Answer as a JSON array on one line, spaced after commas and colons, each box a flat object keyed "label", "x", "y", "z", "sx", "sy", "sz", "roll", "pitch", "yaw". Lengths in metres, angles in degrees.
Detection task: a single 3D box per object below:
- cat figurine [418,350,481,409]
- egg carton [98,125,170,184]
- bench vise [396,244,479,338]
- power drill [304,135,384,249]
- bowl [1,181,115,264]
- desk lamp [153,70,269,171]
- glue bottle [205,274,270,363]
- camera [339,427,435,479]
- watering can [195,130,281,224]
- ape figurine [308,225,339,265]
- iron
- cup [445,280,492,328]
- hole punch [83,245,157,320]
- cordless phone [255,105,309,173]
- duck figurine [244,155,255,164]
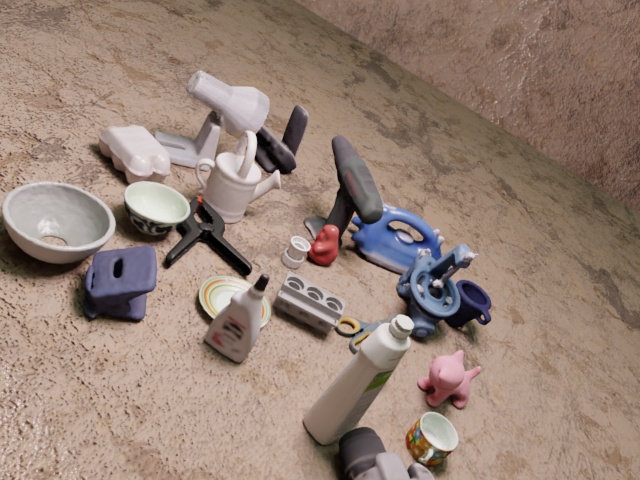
[{"label": "cat figurine", "x": 0.245, "y": 0.253, "z": 1.062, "sx": 0.128, "sy": 0.117, "sz": 0.067, "roll": 9, "pitch": 38, "yaw": -31}, {"label": "egg carton", "x": -0.381, "y": -0.178, "z": 1.185, "sx": 0.150, "sy": 0.069, "sz": 0.107, "roll": 43, "pitch": 34, "yaw": 20}, {"label": "bench vise", "x": 0.239, "y": 0.070, "z": 1.215, "sx": 0.122, "sy": 0.219, "sz": 0.207, "roll": 11, "pitch": 37, "yaw": -29}, {"label": "power drill", "x": 0.047, "y": -0.094, "z": 1.294, "sx": 0.076, "sy": 0.208, "sz": 0.229, "roll": 1, "pitch": 42, "yaw": -39}, {"label": "bowl", "x": -0.422, "y": -0.016, "z": 0.919, "sx": 0.168, "sy": 0.074, "sz": 0.167, "roll": 22, "pitch": 33, "yaw": -15}, {"label": "desk lamp", "x": -0.242, "y": -0.266, "z": 1.287, "sx": 0.204, "sy": 0.213, "sz": 0.117, "roll": 8, "pitch": 38, "yaw": -32}, {"label": "glue bottle", "x": -0.118, "y": 0.115, "z": 0.897, "sx": 0.078, "sy": 0.173, "sz": 0.037, "roll": 31, "pitch": 31, "yaw": 1}, {"label": "camera", "x": 0.092, "y": 0.340, "z": 0.828, "sx": 0.144, "sy": 0.100, "sz": 0.136, "roll": 10, "pitch": 37, "yaw": -30}, {"label": "watering can", "x": -0.166, "y": -0.138, "z": 1.190, "sx": 0.173, "sy": 0.194, "sz": 0.100, "roll": -1, "pitch": 43, "yaw": -41}, {"label": "ape figurine", "x": 0.011, "y": 0.004, "z": 1.238, "sx": 0.076, "sy": 0.092, "sz": 0.078, "roll": 39, "pitch": 32, "yaw": 13}, {"label": "iron", "x": 0.206, "y": -0.005, "z": 1.367, "sx": 0.259, "sy": 0.141, "sz": 0.118, "roll": 23, "pitch": 32, "yaw": -12}, {"label": "cup", "x": 0.328, "y": 0.161, "z": 1.282, "sx": 0.092, "sy": 0.095, "sz": 0.117, "roll": 6, "pitch": 39, "yaw": -34}, {"label": "hole punch", "x": -0.310, "y": 0.061, "z": 0.890, "sx": 0.101, "sy": 0.091, "sz": 0.108, "roll": 13, "pitch": 36, "yaw": -27}, {"label": "cordless phone", "x": -0.098, "y": -0.276, "z": 1.449, "sx": 0.147, "sy": 0.185, "sz": 0.094, "roll": 44, "pitch": 34, "yaw": 21}, {"label": "duck figurine", "x": -0.176, "y": -0.156, "z": 1.310, "sx": 0.077, "sy": 0.086, "sz": 0.105, "roll": 30, "pitch": 32, "yaw": -1}]
